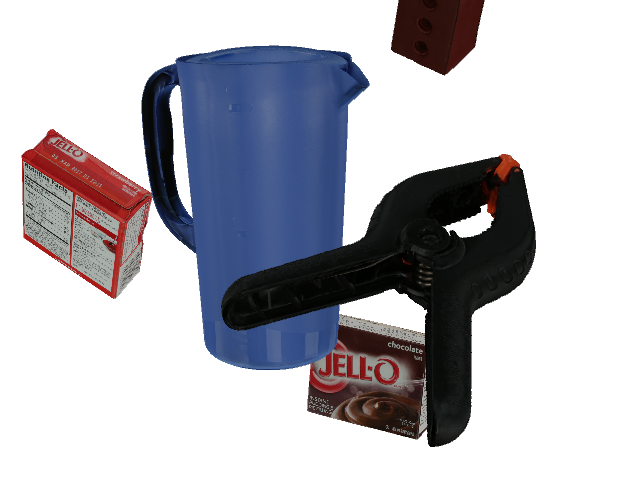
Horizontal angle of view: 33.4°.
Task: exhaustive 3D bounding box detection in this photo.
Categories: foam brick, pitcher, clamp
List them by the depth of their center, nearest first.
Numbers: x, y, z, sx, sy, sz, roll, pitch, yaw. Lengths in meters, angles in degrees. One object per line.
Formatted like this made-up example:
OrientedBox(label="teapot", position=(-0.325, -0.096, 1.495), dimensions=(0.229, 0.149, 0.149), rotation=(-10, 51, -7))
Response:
OrientedBox(label="clamp", position=(0.053, 0.019, 0.487), dimensions=(0.120, 0.039, 0.171), rotation=(39, 56, 24))
OrientedBox(label="foam brick", position=(0.093, -0.179, 0.827), dimensions=(0.053, 0.078, 0.051), rotation=(29, 53, 20))
OrientedBox(label="pitcher", position=(-0.051, -0.029, 0.835), dimensions=(0.144, 0.243, 0.149), rotation=(-7, 16, -22))

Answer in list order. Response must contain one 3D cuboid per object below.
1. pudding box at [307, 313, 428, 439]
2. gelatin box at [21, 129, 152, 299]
OrientedBox(label="pudding box", position=(0.046, 0.120, 0.965), dimensions=(0.114, 0.090, 0.039), rotation=(10, 16, 21))
OrientedBox(label="gelatin box", position=(-0.141, -0.015, 0.641), dimensions=(0.073, 0.030, 0.089), rotation=(32, -36, 8))
